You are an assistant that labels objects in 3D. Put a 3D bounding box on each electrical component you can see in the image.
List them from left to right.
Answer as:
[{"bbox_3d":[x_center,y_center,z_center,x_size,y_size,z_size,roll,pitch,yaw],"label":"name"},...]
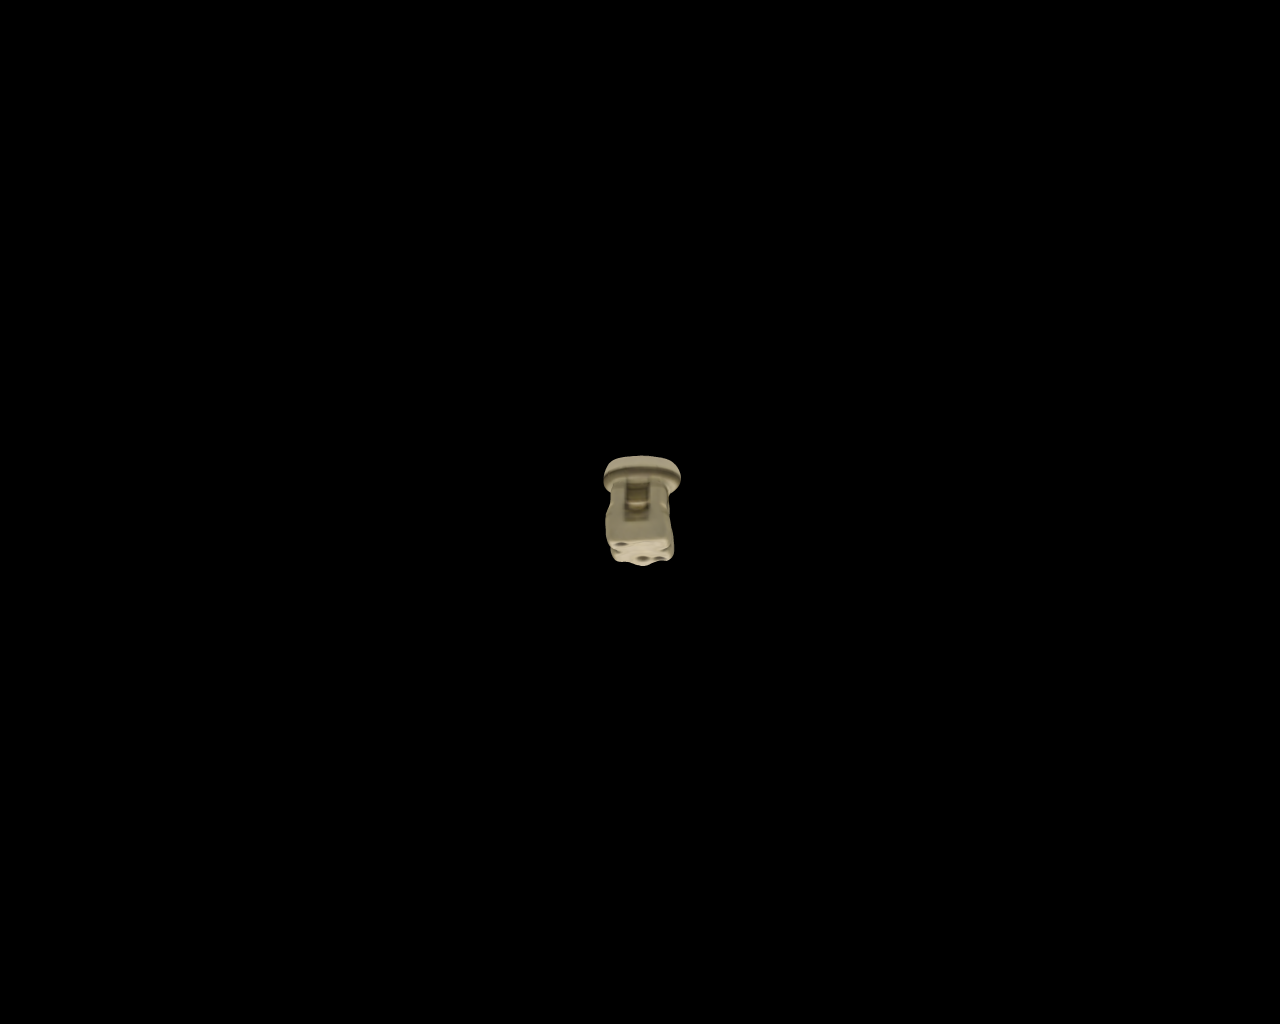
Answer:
[{"bbox_3d":[0.001,-0.003,0.650,0.048,0.055,0.066,-1,-19,3],"label":"electrical component"}]
